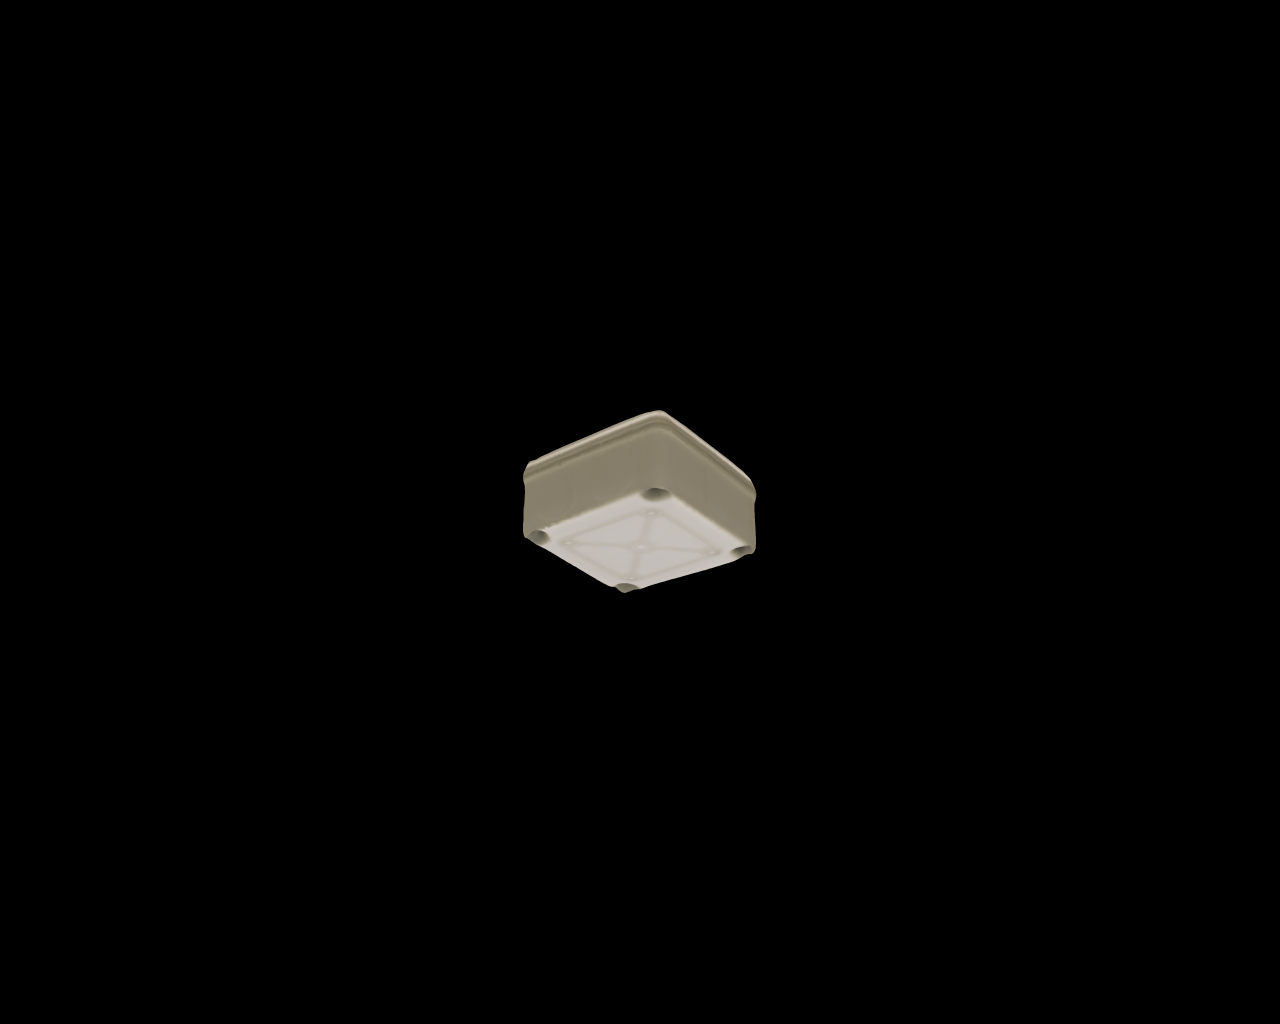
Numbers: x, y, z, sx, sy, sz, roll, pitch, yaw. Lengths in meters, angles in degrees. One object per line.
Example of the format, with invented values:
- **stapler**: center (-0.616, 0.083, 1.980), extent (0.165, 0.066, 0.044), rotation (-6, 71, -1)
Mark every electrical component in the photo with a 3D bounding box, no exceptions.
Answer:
- **electrical component**: center (0.001, -0.003, 0.650), extent (0.108, 0.056, 0.108), rotation (-19, -34, 31)
